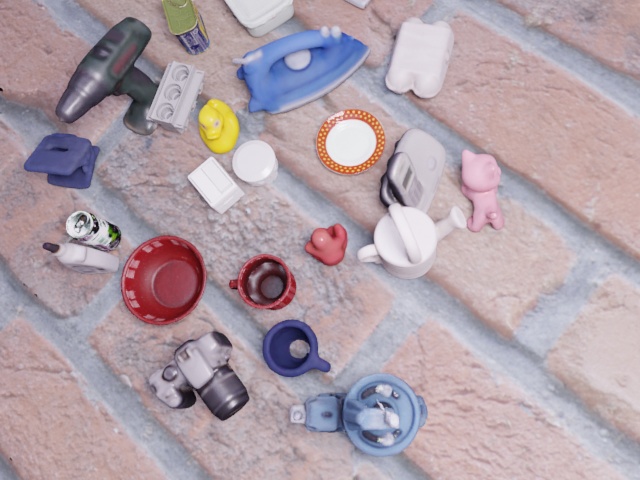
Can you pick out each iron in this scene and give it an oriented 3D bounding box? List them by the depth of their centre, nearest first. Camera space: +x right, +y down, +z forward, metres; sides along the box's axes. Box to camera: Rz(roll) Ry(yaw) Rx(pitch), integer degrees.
[{"bbox_3d":[-0.034,-0.336,1.048,0.258,0.141,0.118,-22,74,4],"label":"iron"}]

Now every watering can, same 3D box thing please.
[{"bbox_3d":[0.143,-0.007,0.916,0.173,0.194,0.100,-41,74,-2],"label":"watering can"}]

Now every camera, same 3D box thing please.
[{"bbox_3d":[-0.196,0.243,0.962,0.143,0.101,0.136,-40,74,-1],"label":"camera"}]

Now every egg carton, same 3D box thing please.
[{"bbox_3d":[0.184,-0.333,1.049,0.107,0.069,0.150,12,79,12],"label":"egg carton"}]

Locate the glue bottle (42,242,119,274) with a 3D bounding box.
[{"bbox_3d":[-0.430,0.028,1.013,0.078,0.173,0.037,-2,77,9],"label":"glue bottle"}]

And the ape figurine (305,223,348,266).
[{"bbox_3d":[0.009,0.004,0.988,0.077,0.092,0.076,-13,75,6],"label":"ape figurine"}]

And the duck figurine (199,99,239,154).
[{"bbox_3d":[-0.200,-0.224,1.078,0.077,0.086,0.104,-11,76,7],"label":"duck figurine"}]

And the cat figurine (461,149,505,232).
[{"bbox_3d":[0.272,-0.086,0.953,0.067,0.118,0.128,-11,75,7],"label":"cat figurine"}]

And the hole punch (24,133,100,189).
[{"bbox_3d":[-0.501,-0.161,1.111,0.108,0.091,0.101,7,78,11],"label":"hole punch"}]

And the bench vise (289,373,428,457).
[{"bbox_3d":[0.056,0.273,0.852,0.207,0.220,0.121,-20,74,4],"label":"bench vise"}]

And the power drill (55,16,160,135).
[{"bbox_3d":[-0.366,-0.279,1.055,0.075,0.208,0.230,23,82,14],"label":"power drill"}]

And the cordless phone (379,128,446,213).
[{"bbox_3d":[0.152,-0.125,0.946,0.094,0.185,0.148,17,80,13],"label":"cordless phone"}]

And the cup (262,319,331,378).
[{"bbox_3d":[-0.029,0.187,0.951,0.117,0.095,0.092,25,82,14],"label":"cup"}]

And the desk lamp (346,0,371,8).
[{"bbox_3d":[0.020,-0.569,1.055,0.203,0.214,0.118,33,84,15],"label":"desk lamp"}]
